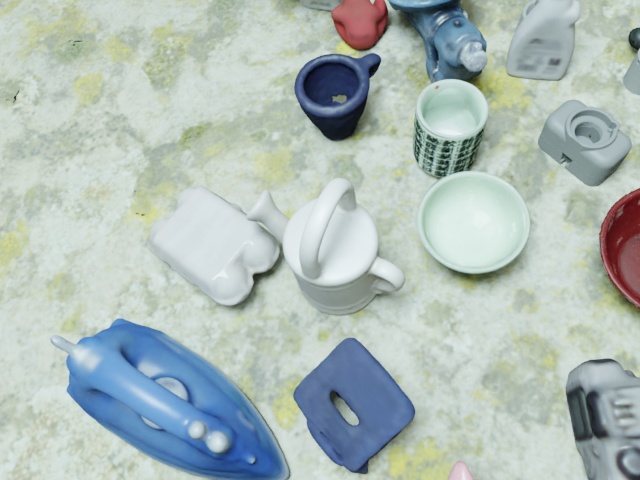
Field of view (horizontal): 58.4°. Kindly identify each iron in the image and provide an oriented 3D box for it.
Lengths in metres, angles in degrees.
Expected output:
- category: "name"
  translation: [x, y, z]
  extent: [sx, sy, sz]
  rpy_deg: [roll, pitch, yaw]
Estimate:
- category: "iron"
  translation: [-0.150, 0.167, 0.576]
  extent: [0.257, 0.141, 0.119]
  rpy_deg: [26, 73, 16]

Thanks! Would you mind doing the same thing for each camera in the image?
- category: "camera"
  translation: [0.319, 0.181, 0.536]
  extent: [0.136, 0.101, 0.143]
  rpy_deg: [-6, 67, 5]

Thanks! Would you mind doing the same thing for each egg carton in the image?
- category: "egg carton"
  translation: [-0.125, 0.005, 0.680]
  extent: [0.150, 0.069, 0.107]
  rpy_deg: [33, 75, 18]

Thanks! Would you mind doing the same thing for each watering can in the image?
- category: "watering can"
  translation: [0.004, 0.004, 0.597]
  extent: [0.172, 0.194, 0.101]
  rpy_deg: [4, 68, 9]

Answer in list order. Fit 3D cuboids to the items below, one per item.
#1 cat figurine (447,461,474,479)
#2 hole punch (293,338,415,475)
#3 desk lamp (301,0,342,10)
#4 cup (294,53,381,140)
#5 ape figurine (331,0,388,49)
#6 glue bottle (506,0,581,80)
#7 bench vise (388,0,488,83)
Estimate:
- category: "cat figurine"
  translation: [0.127, 0.270, 0.512]
  extent: [0.067, 0.118, 0.128]
  rpy_deg: [17, 70, 14]
- category: "hole punch"
  translation: [0.034, 0.170, 0.580]
  extent: [0.101, 0.091, 0.108]
  rpy_deg: [-39, 68, -9]
- category: "desk lamp"
  translation: [-0.006, -0.410, 0.761]
  extent: [0.117, 0.214, 0.203]
  rpy_deg: [15, 70, 13]
- category: "cup"
  translation: [0.029, -0.179, 0.725]
  extent: [0.118, 0.095, 0.091]
  rpy_deg: [-37, 68, -9]
- category: "ape figurine"
  translation: [0.053, -0.314, 0.780]
  extent: [0.077, 0.092, 0.076]
  rpy_deg: [5, 68, 9]
- category: "glue bottle"
  translation: [0.276, -0.262, 0.687]
  extent: [0.078, 0.173, 0.037]
  rpy_deg: [10, 69, 11]
- category: "bench vise"
  translation: [0.158, -0.311, 0.696]
  extent: [0.121, 0.220, 0.207]
  rpy_deg: [-38, 68, -9]
